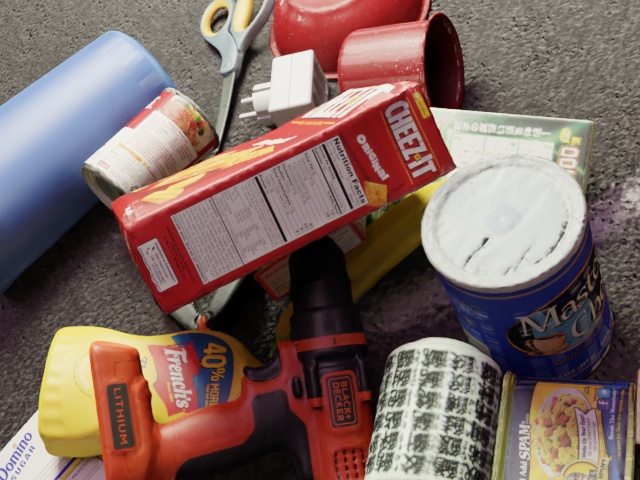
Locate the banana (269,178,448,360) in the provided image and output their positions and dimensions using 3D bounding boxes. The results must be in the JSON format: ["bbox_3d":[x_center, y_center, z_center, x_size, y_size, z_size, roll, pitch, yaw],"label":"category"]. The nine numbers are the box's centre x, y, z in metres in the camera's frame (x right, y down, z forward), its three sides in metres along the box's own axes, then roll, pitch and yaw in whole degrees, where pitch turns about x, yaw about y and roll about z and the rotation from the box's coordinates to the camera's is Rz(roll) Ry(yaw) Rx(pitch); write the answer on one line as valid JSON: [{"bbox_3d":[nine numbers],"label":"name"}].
[{"bbox_3d":[0.034,0.023,0.807,0.197,0.037,0.070,-44,19,-7],"label":"banana"}]

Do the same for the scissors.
[{"bbox_3d":[-0.098,-0.171,1.034,0.096,0.016,0.201,3,65,41],"label":"scissors"}]

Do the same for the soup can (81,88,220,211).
[{"bbox_3d":[-0.144,-0.071,0.910,0.069,0.068,0.102,29,66,36],"label":"soup can"}]

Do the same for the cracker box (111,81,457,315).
[{"bbox_3d":[-0.035,-0.037,0.745,0.213,0.072,0.164,-27,12,-8],"label":"cracker box"}]

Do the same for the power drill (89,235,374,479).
[{"bbox_3d":[-0.058,0.093,0.722,0.187,0.057,0.184,-7,79,-8],"label":"power drill"}]

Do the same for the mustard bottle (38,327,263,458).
[{"bbox_3d":[-0.103,0.111,0.782,0.191,0.058,0.096,1,50,1],"label":"mustard bottle"}]

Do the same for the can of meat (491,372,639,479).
[{"bbox_3d":[0.157,0.137,0.672,0.084,0.057,0.102,0,56,21],"label":"can of meat"}]

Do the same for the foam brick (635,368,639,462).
[{"bbox_3d":[0.221,0.116,0.645,0.053,0.078,0.051,-1,57,22],"label":"foam brick"}]

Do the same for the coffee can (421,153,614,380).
[{"bbox_3d":[0.134,0.025,0.708,0.103,0.140,0.103,-12,52,15],"label":"coffee can"}]

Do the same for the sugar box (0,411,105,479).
[{"bbox_3d":[-0.171,0.200,0.775,0.176,0.048,0.093,25,67,39],"label":"sugar box"}]

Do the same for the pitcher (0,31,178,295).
[{"bbox_3d":[-0.247,-0.077,0.969,0.242,0.145,0.149,-42,63,-15],"label":"pitcher"}]

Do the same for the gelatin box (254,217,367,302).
[{"bbox_3d":[-0.006,0.001,0.827,0.089,0.030,0.073,-35,17,17],"label":"gelatin box"}]

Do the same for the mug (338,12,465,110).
[{"bbox_3d":[0.068,-0.127,0.894,0.082,0.093,0.117,-1,92,28],"label":"mug"}]

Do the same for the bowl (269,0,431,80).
[{"bbox_3d":[0.019,-0.227,1.002,0.162,0.055,0.162,-12,52,15],"label":"bowl"}]

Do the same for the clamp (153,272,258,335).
[{"bbox_3d":[-0.088,-0.001,0.892,0.164,0.036,0.210,-24,46,6],"label":"clamp"}]
